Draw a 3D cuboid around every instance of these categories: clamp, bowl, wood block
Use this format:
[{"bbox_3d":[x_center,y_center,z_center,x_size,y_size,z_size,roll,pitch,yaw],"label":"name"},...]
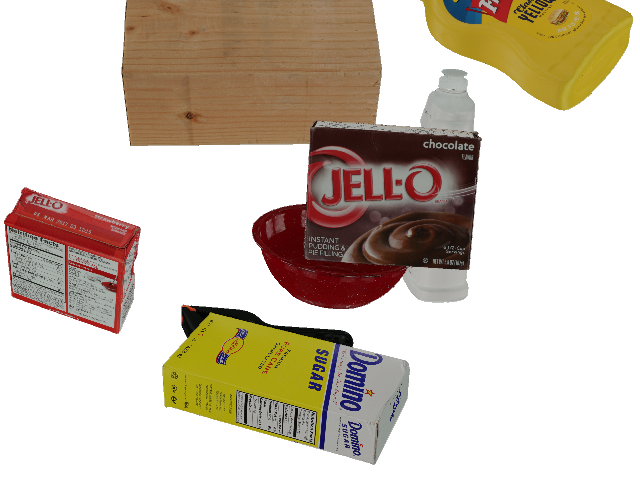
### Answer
[{"bbox_3d":[-0.090,0.118,1.234,0.210,0.036,0.164,14,21,29],"label":"clamp"},{"bbox_3d":[0.013,0.021,1.019,0.162,0.055,0.162,6,24,-3],"label":"bowl"},{"bbox_3d":[-0.058,-0.141,0.898,0.206,0.090,0.091,-1,-38,-5],"label":"wood block"}]

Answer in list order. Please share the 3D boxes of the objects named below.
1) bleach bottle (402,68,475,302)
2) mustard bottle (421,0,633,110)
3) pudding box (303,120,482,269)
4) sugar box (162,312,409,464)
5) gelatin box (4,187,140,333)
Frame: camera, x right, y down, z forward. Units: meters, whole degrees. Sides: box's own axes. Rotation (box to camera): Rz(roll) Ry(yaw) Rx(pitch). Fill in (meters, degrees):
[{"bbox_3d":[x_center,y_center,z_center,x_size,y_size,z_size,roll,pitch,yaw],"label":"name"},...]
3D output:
[{"bbox_3d":[0.138,-0.064,1.193,0.068,0.251,0.102,-1,24,-12],"label":"bleach bottle"},{"bbox_3d":[0.142,-0.181,0.849,0.192,0.096,0.058,34,-23,26],"label":"mustard bottle"},{"bbox_3d":[0.047,-0.031,0.710,0.113,0.090,0.039,3,16,2],"label":"pudding box"},{"bbox_3d":[-0.026,0.112,0.838,0.176,0.048,0.093,10,28,17],"label":"sugar box"},{"bbox_3d":[-0.150,0.013,0.647,0.073,0.030,0.089,19,-36,0],"label":"gelatin box"}]
